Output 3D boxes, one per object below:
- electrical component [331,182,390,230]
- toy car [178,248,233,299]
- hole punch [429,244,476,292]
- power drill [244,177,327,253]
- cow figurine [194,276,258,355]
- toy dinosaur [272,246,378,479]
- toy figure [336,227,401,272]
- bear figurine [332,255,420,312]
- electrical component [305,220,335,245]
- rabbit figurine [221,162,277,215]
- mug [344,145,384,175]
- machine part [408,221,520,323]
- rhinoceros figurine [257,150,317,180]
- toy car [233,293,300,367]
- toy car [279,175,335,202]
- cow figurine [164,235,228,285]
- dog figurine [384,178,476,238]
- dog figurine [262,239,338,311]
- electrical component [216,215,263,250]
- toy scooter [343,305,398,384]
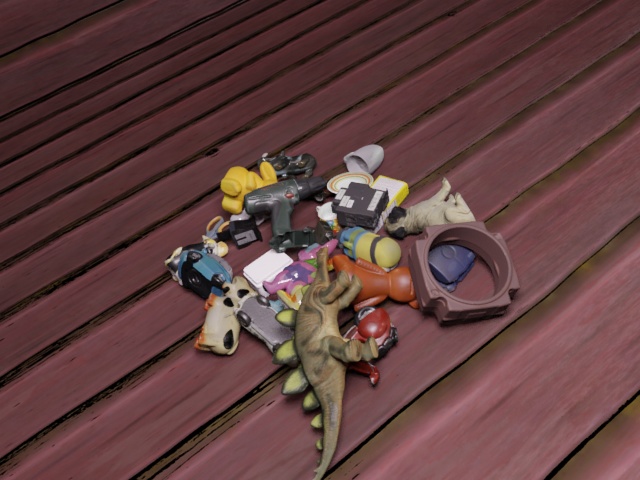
[{"bbox_3d":[0.099,-0.090,1.382,0.134,0.058,0.115,13,51,25],"label":"electrical component"},{"bbox_3d":[-0.278,0.084,1.369,0.162,0.109,0.103,32,36,20],"label":"toy car"},{"bbox_3d":[0.282,0.041,1.224,0.116,0.092,0.142,27,55,35],"label":"hole punch"},{"bbox_3d":[-0.072,-0.074,1.379,0.232,0.086,0.207,-9,58,-11],"label":"power drill"},{"bbox_3d":[-0.207,0.172,1.250,0.127,0.085,0.195,21,57,-17],"label":"cow figurine"},{"bbox_3d":[0.008,0.220,1.046,0.199,0.105,0.471,-25,53,29],"label":"toy dinosaur"},{"bbox_3d":[0.114,0.017,1.307,0.180,0.089,0.082,31,68,38],"label":"toy figure"},{"bbox_3d":[0.132,0.094,1.209,0.196,0.120,0.132,-3,6,-12],"label":"bear figurine"},{"bbox_3d":[-0.003,-0.006,1.393,0.045,0.078,0.102,4,39,-28],"label":"electrical component"},{"bbox_3d":[-0.174,-0.139,1.505,0.173,0.121,0.162,13,39,12],"label":"rabbit figurine"},{"bbox_3d":[0.132,-0.238,1.590,0.110,0.080,0.107,16,41,41],"label":"mug"},{"bbox_3d":[0.298,0.065,1.126,0.201,0.087,0.201,-5,61,-8],"label":"machine part"},{"bbox_3d":[-0.107,-0.235,1.670,0.190,0.073,0.112,-2,46,18],"label":"rhinoceros figurine"},{"bbox_3d":[-0.106,0.195,1.186,0.202,0.056,0.073,38,62,20],"label":"toy car"},{"bbox_3d":[-0.041,-0.147,1.567,0.202,0.053,0.089,10,30,26],"label":"toy car"},{"bbox_3d":[-0.332,0.039,1.441,0.167,0.098,0.068,-36,38,-19],"label":"cow figurine"},{"bbox_3d":[0.269,-0.036,1.317,0.190,0.121,0.172,-33,38,5],"label":"dog figurine"},{"bbox_3d":[-0.018,0.094,1.263,0.219,0.108,0.192,-37,44,-23],"label":"dog figurine"},{"bbox_3d":[-0.225,-0.017,1.478,0.119,0.074,0.048,-16,41,-3],"label":"electrical component"},{"bbox_3d":[0.097,0.223,1.104,0.184,0.075,0.135,-41,46,-18],"label":"toy scooter"}]
